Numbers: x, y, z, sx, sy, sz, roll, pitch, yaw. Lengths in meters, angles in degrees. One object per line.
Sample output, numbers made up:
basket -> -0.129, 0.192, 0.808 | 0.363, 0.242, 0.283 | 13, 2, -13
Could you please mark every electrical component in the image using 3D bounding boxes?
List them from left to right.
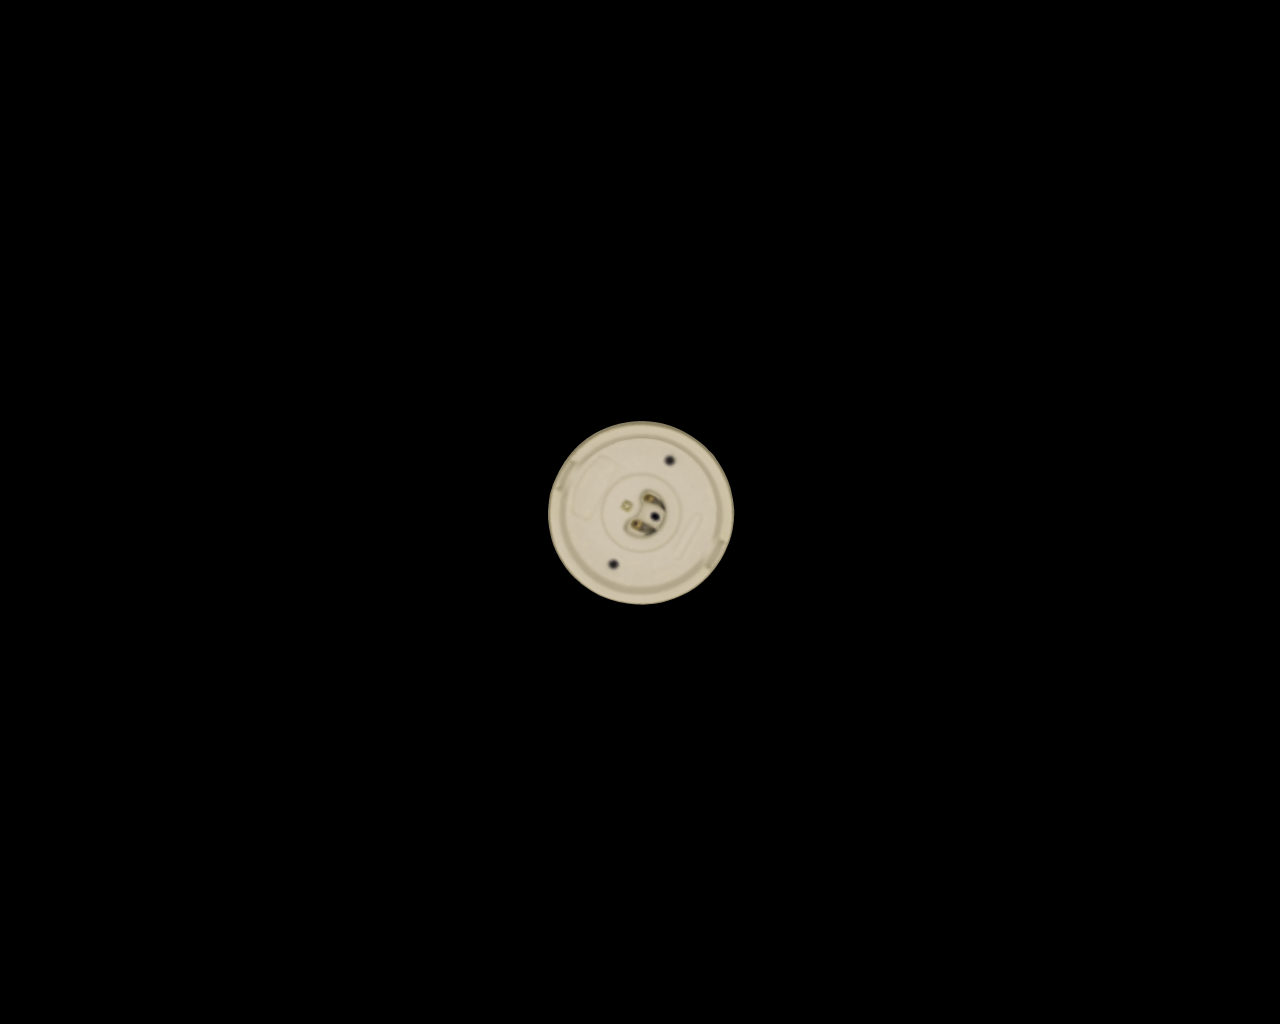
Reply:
electrical component -> 0.001, -0.003, 0.650 | 0.108, 0.108, 0.060 | 0, 9, 0
